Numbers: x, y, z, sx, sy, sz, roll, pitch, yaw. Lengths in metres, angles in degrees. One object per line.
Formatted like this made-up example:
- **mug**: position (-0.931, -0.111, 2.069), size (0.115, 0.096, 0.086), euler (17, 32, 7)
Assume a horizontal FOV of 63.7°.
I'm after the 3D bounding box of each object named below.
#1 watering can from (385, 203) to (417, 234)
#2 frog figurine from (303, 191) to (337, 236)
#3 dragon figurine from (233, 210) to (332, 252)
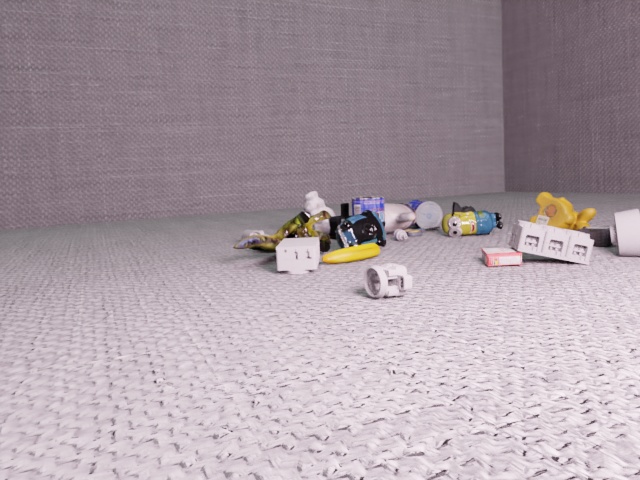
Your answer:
- **watering can**: position (0.241, -0.073, 1.736), size (0.225, 0.104, 0.347), euler (-7, 4, -39)
- **frog figurine**: position (0.005, -0.089, 1.769), size (0.122, 0.159, 0.138), euler (2, 7, 27)
- **dragon figurine**: position (-0.112, 0.008, 1.441), size (0.412, 0.123, 0.240), euler (-6, -10, -39)
